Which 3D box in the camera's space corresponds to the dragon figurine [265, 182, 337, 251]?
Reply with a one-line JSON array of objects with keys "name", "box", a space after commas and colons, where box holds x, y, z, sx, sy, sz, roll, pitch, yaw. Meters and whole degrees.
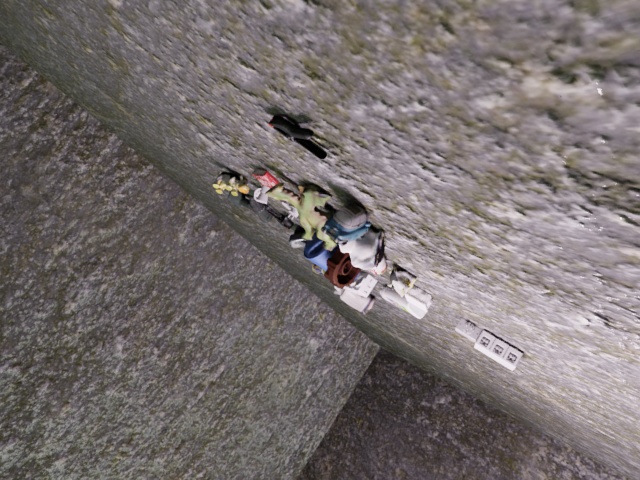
[{"name": "dragon figurine", "box": [0.005, -0.084, 1.678, 0.412, 0.124, 0.237, 21, 155, 21]}]

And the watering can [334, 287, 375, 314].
[{"name": "watering can", "box": [0.170, 0.293, 2.676, 0.225, 0.105, 0.344, 34, 168, 4]}]

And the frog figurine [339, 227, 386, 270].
[{"name": "frog figurine", "box": [0.119, 0.018, 1.608, 0.160, 0.136, 0.123, 11, -172, 20]}]
